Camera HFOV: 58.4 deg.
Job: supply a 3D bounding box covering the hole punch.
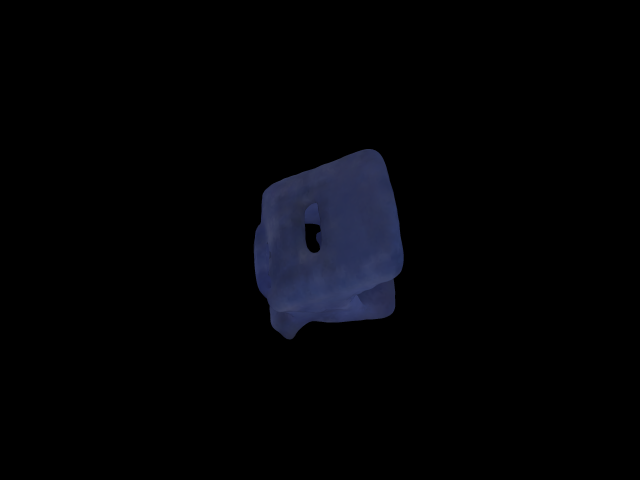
[{"bbox_3d":[0.004,0.001,0.400,0.101,0.091,0.108,-5,59,-3],"label":"hole punch"}]
